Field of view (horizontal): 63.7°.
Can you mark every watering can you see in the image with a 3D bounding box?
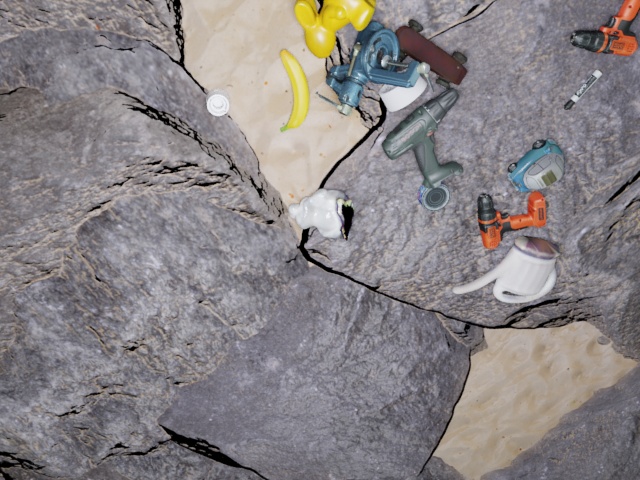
[{"bbox_3d":[0.573,0.092,1.524,0.347,0.106,0.220,5,117,-21],"label":"watering can"}]

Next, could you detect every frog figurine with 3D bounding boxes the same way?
[{"bbox_3d":[0.004,-0.068,1.353,0.159,0.125,0.134,4,135,28],"label":"frog figurine"}]
